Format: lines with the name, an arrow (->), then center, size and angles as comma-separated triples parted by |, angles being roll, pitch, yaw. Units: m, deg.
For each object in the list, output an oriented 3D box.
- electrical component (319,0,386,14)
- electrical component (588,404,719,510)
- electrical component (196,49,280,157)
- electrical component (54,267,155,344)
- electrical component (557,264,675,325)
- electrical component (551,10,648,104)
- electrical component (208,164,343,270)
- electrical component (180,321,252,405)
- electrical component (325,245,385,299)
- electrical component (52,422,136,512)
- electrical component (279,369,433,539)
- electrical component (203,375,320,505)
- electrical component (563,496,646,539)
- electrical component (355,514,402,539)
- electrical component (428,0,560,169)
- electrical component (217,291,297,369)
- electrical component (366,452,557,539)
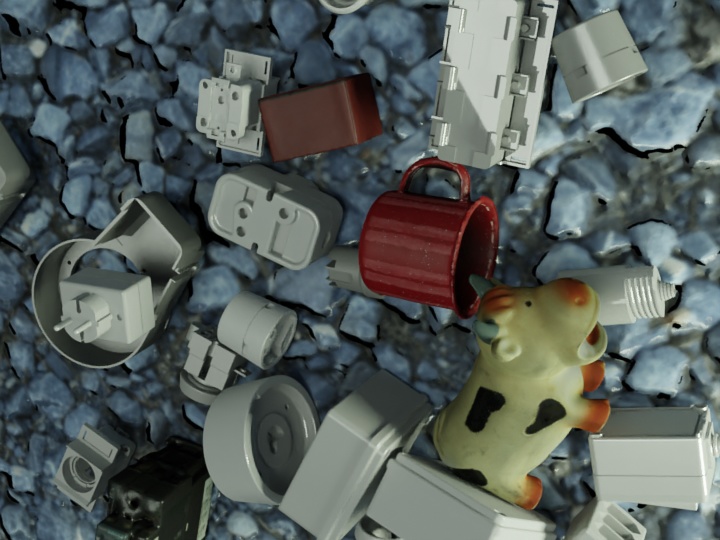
electrical component -> -0.001, -0.212, 0.792 | 0.044, 0.065, 0.044 | 6, 106, 21
electrical component -> 0.225, 0.139, 0.798 | 0.096, 0.062, 0.061 | -4, 103, 24
electrical component -> -0.099, -0.132, 0.858 | 0.042, 0.064, 0.081 | 15, 110, 20
electrical component -> -0.218, 0.035, 0.879 | 0.066, 0.077, 0.047 | 8, 113, 22
electrical component -> 0.189, 0.018, 0.789 | 0.081, 0.043, 0.043 | -6, 102, 25
electrical component -> 0.164, -0.148, 0.746 | 0.055, 0.055, 0.047 | -23, 91, 27
electrical component -> -0.066, -0.045, 0.870 | 0.095, 0.059, 0.053 | 25, 113, 15
electrical component -> -0.129, 0.085, 0.944 | 0.066, 0.048, 0.055 | 27, 106, 14
electrical component -> 0.000, 0.000, 0.867 | 0.046, 0.040, 0.040 | 10, 109, 26
electrical component -> -0.248, 0.180, 1.011 | 0.042, 0.064, 0.081 | 33, 115, 10
electrical component -> -0.002, 0.150, 0.872 | 0.056, 0.109, 0.108 | 33, 115, 14
electrical component -> -0.087, 0.145, 0.911 | 0.060, 0.108, 0.108 | -10, 101, 32
electrical component -> 0.177, 0.225, 0.840 | 0.047, 0.066, 0.076 | 40, 116, 8
electrical component -> 0.024, 0.239, 0.916 | 0.078, 0.058, 0.057 | 8, 111, 21
electrical component -> 0.091, -0.138, 0.775 | 0.079, 0.063, 0.121 | 14, 110, 19
electrical component -> -0.088, 0.049, 0.911 | 0.047, 0.055, 0.055 | 26, 113, 19
electrical component -> 0.080, 0.194, 0.831 | 0.109, 0.109, 0.056 | 26, 91, 36
